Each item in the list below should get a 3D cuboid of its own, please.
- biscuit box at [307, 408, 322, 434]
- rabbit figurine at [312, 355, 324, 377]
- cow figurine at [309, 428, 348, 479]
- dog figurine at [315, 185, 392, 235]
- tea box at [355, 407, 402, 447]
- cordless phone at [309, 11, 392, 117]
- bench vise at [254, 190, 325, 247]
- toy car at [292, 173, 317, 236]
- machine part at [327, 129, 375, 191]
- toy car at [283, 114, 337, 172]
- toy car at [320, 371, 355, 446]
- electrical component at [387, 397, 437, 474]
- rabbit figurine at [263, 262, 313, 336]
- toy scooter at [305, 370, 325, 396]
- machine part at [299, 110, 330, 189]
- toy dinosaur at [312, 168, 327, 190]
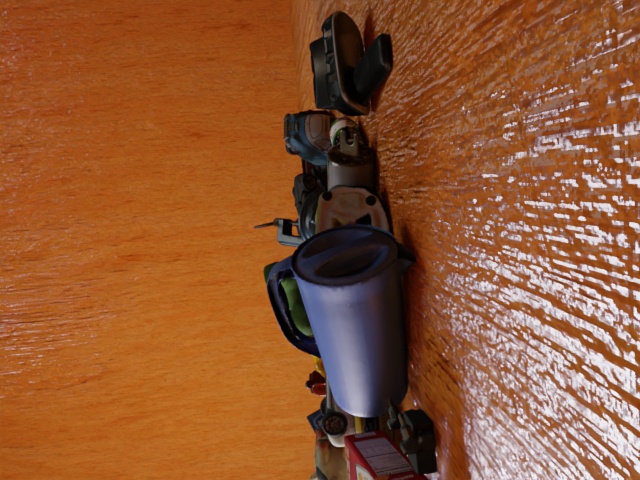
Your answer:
[{"bbox_3d":[0.040,0.405,1.204,0.063,0.059,0.202,59,-171,24],"label":"biscuit box"},{"bbox_3d":[0.052,0.275,1.133,0.173,0.122,0.162,-156,55,-64],"label":"rabbit figurine"},{"bbox_3d":[0.025,0.427,1.030,0.195,0.085,0.127,112,158,-79],"label":"cow figurine"},{"bbox_3d":[0.050,0.031,0.854,0.219,0.108,0.191,88,175,-72],"label":"dog figurine"},{"bbox_3d":[0.089,0.290,0.873,0.098,0.068,0.169,162,104,-82],"label":"tea box"},{"bbox_3d":[0.052,-0.264,0.754,0.184,0.089,0.146,156,110,-74],"label":"cordless phone"},{"bbox_3d":[-0.009,-0.004,1.075,0.241,0.129,0.223,7,95,42],"label":"bench vise"},{"bbox_3d":[-0.031,-0.051,1.207,0.089,0.053,0.202,157,109,-68],"label":"toy car"},{"bbox_3d":[0.051,-0.069,0.885,0.079,0.079,0.242,-100,6,-52],"label":"machine part"},{"bbox_3d":[0.003,-0.217,1.124,0.103,0.161,0.109,-19,62,41],"label":"toy car"},{"bbox_3d":[0.026,0.217,0.837,0.073,0.056,0.201,-113,21,-85],"label":"toy car"},{"bbox_3d":[0.112,0.239,0.659,0.102,0.045,0.078,-124,31,-82],"label":"electrical component"},{"bbox_3d":[-0.053,0.135,1.180,0.159,0.121,0.170,121,132,-66],"label":"rabbit figurine"},{"bbox_3d":[0.030,0.347,1.326,0.184,0.135,0.075,97,165,-77],"label":"toy scooter"},{"bbox_3d":[-0.005,-0.232,1.406,0.201,0.087,0.200,-101,7,-68],"label":"machine part"},{"bbox_3d":[0.021,0.050,1.320,0.199,0.105,0.470,-110,10,-62],"label":"toy dinosaur"}]
